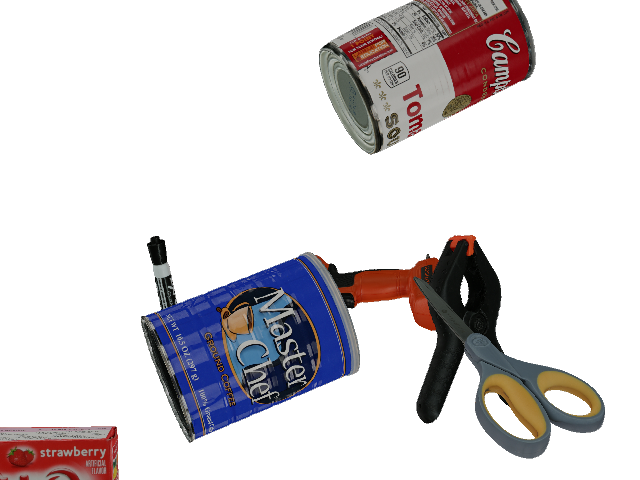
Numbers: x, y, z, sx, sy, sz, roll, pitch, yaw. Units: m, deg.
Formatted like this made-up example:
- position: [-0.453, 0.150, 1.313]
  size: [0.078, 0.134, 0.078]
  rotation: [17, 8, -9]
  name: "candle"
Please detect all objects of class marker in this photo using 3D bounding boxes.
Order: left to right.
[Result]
- position: [-0.161, 0.054, 1.117]
  size: [0.020, 0.121, 0.020]
  rotation: [-9, 17, 2]
  name: "marker"

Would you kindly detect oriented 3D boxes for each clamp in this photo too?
- position: [0.126, 0.084, 0.973]
  size: [0.120, 0.171, 0.039]
  rotation: [-14, 4, -40]
  name: "clamp"

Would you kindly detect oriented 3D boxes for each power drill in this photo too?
- position: [0.046, 0.070, 1.237]
  size: [0.188, 0.057, 0.184]
  rotation: [0, 27, 7]
  name: "power drill"

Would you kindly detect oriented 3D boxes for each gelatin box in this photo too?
- position: [-0.149, 0.134, 0.548]
  size: [0.089, 0.073, 0.030]
  rotation: [0, 5, -3]
  name: "gelatin box"

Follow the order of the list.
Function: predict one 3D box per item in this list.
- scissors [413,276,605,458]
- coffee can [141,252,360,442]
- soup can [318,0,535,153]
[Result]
- position: [0.134, 0.081, 0.763]
  size: [0.096, 0.016, 0.202]
  rotation: [0, 32, -9]
  name: "scissors"
- position: [-0.054, 0.081, 0.822]
  size: [0.140, 0.103, 0.103]
  rotation: [-21, 6, -15]
  name: "coffee can"
- position: [0.058, -0.100, 0.597]
  size: [0.102, 0.068, 0.068]
  rotation: [-27, 5, -10]
  name: "soup can"
